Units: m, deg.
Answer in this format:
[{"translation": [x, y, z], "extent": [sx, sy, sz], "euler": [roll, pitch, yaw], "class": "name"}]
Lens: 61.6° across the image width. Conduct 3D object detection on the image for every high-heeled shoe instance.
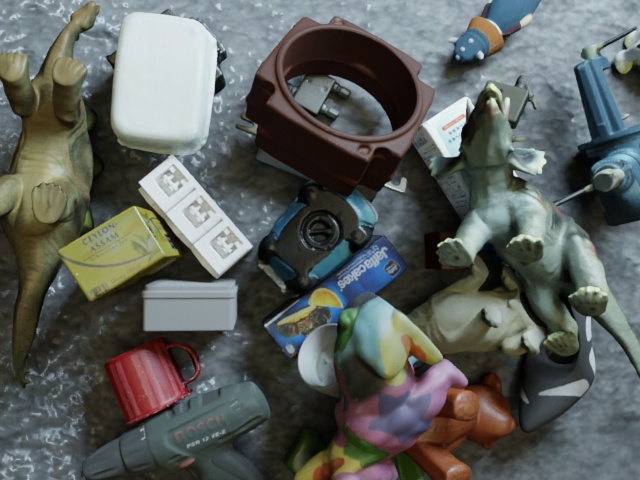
[{"translation": [0.311, 0.126, 0.732], "extent": [0.145, 0.086, 0.249], "euler": [47, 66, -23], "class": "high-heeled shoe"}]

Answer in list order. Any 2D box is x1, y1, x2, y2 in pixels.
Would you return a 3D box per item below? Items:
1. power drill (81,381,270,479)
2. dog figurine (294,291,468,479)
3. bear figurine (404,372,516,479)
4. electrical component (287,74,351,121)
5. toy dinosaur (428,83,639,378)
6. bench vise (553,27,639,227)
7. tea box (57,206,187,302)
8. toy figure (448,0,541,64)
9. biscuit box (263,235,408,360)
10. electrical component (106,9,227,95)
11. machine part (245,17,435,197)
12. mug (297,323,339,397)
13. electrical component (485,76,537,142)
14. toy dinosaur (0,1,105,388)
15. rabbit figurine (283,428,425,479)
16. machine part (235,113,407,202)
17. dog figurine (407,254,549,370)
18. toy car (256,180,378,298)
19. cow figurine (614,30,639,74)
[{"translation": [-0.148, 0.297, 0.680], "extent": [0.232, 0.086, 0.207], "euler": [-30, 97, -8], "class": "power drill"}, {"translation": [0.043, 0.187, 0.575], "extent": [0.219, 0.109, 0.191], "euler": [-50, 120, -8], "class": "dog figurine"}, {"translation": [0.192, 0.234, 0.685], "extent": [0.196, 0.132, 0.120], "euler": [11, 87, -30], "class": "bear figurine"}, {"translation": [-0.008, -0.208, 0.751], "extent": [0.094, 0.021, 0.063], "euler": [28, 86, -3], "class": "electrical component"}, {"translation": [0.264, 0.000, 0.647], "extent": [0.404, 0.131, 0.192], "euler": [43, 47, -21], "class": "toy dinosaur"}, {"translation": [0.391, -0.146, 0.720], "extent": [0.223, 0.129, 0.240], "euler": [-20, 91, -32], "class": "bench vise"}, {"translation": [-0.229, 0.016, 0.648], "extent": [0.098, 0.169, 0.068], "euler": [-33, 92, -7], "class": "tea box"}, {"translation": [0.248, -0.302, 0.762], "extent": [0.154, 0.064, 0.057], "euler": [-45, 131, -1], "class": "toy figure"}, {"translation": [0.020, 0.073, 0.726], "extent": [0.203, 0.063, 0.059], "euler": [-37, 94, -5], "class": "biscuit box"}, {"translation": [-0.192, -0.231, 0.716], "extent": [0.134, 0.058, 0.115], "euler": [-39, 95, -5], "class": "electrical component"}, {"translation": [0.027, -0.171, 0.666], "extent": [0.201, 0.087, 0.201], "euler": [31, 57, -1], "class": "machine part"}, {"translation": [0.041, 0.154, 0.687], "extent": [0.109, 0.107, 0.081], "euler": [-43, 48, 2], "class": "mug"}, {"translation": [0.266, -0.185, 0.770], "extent": [0.078, 0.045, 0.102], "euler": [17, 83, 23], "class": "electrical component"}, {"translation": [-0.318, -0.046, 0.626], "extent": [0.105, 0.198, 0.471], "euler": [14, 87, -6], "class": "toy dinosaur"}, {"translation": [0.067, 0.279, 0.702], "extent": [0.159, 0.121, 0.170], "euler": [45, 71, -7], "class": "rabbit figurine"}, {"translation": [0.003, -0.113, 0.722], "extent": [0.243, 0.079, 0.079], "euler": [22, 86, -5], "class": "machine part"}, {"translation": [0.187, 0.125, 0.720], "extent": [0.172, 0.190, 0.121], "euler": [31, 41, -20], "class": "dog figurine"}, {"translation": [-0.001, -0.002, 0.704], "extent": [0.109, 0.103, 0.161], "euler": [42, 94, 8], "class": "toy car"}, {"translation": [0.519, -0.243, 0.769], "extent": [0.167, 0.098, 0.068], "euler": [39, 79, -4], "class": "cow figurine"}]
